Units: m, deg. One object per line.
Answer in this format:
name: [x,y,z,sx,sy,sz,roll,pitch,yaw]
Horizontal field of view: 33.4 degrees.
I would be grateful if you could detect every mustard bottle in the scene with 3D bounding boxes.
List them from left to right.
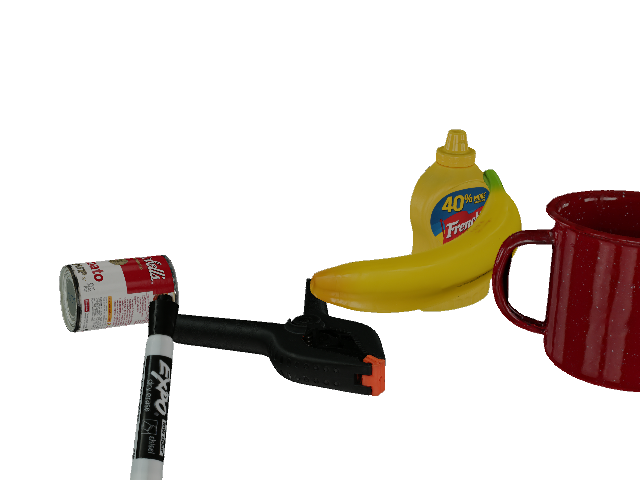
mustard bottle: [0.140,-0.024,1.133,0.096,0.192,0.058,-10,24,-26]

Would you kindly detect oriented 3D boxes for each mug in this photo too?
mug: [0.147,0.024,0.546,0.117,0.081,0.093,4,18,4]

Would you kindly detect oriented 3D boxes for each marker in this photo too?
marker: [-0.101,0.090,0.651,0.020,0.121,0.020,2,-25,1]

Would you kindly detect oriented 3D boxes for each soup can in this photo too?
soup can: [-0.200,0.052,1.055,0.102,0.068,0.069,-5,2,-27]

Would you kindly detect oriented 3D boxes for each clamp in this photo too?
clamp: [-0.009,0.080,0.917,0.164,0.036,0.210,-19,24,-40]

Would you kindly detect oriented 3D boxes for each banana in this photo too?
banana: [0.082,0.012,0.738,0.070,0.037,0.197,35,46,30]
